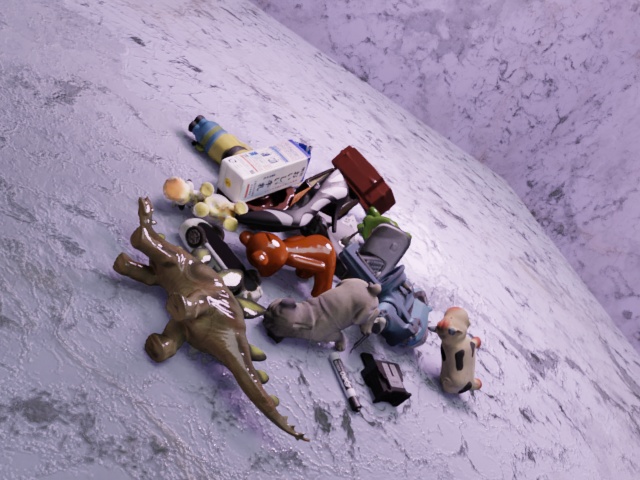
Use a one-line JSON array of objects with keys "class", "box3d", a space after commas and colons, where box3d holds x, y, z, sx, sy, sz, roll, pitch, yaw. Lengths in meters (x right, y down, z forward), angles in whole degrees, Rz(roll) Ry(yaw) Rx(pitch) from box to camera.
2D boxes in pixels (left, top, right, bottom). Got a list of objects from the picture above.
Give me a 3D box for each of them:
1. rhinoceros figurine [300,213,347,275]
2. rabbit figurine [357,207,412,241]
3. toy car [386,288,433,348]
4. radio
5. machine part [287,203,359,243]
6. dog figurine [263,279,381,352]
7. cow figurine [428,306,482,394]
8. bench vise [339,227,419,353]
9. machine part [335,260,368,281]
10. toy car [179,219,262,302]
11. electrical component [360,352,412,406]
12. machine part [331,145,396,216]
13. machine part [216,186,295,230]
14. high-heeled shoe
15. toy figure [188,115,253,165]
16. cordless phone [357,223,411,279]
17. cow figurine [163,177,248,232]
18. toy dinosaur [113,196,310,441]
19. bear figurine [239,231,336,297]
[{"class": "rhinoceros figurine", "box3d": [-0.002, -0.004, 1.195, 0.073, 0.112, 0.190, -30, 87, -18]}, {"class": "rabbit figurine", "box3d": [0.171, -0.008, 1.506, 0.159, 0.121, 0.170, 42, 7, 17]}, {"class": "toy car", "box3d": [0.207, 0.191, 1.227, 0.102, 0.109, 0.162, 55, 28, -25]}, {"class": "radio", "box3d": [0.020, -0.113, 1.461, 0.131, 0.073, 0.229, 48, 27, 2]}, {"class": "machine part", "box3d": [0.000, -0.028, 1.308, 0.243, 0.079, 0.079, 23, 31, -29]}, {"class": "dog figurine", "box3d": [0.007, 0.124, 0.988, 0.190, 0.172, 0.121, 20, 22, -50]}, {"class": "cow figurine", "box3d": [0.301, 0.245, 1.200, 0.127, 0.086, 0.194, 0, 91, -46]}, {"class": "bench vise", "box3d": [0.112, 0.098, 1.126, 0.240, 0.129, 0.223, 53, 40, 1]}, {"class": "machine part", "box3d": [0.106, 0.099, 1.270, 0.138, 0.084, 0.039, 44, -5, -22]}, {"class": "toy car", "box3d": [-0.181, 0.039, 0.989, 0.202, 0.056, 0.073, 49, 21, 14]}, {"class": "electrical component", "box3d": [0.123, 0.264, 1.058, 0.074, 0.047, 0.119, 22, 33, -34]}, {"class": "machine part", "box3d": [0.130, -0.172, 1.618, 0.202, 0.087, 0.200, 48, 0, 22]}, {"class": "machine part", "box3d": [-0.145, -0.102, 1.200, 0.179, 0.056, 0.179, 13, 45, -14]}, {"class": "high-heeled shoe", "box3d": [-0.049, -0.088, 1.104, 0.249, 0.086, 0.145, 4, 80, -30]}, {"class": "toy figure", "box3d": [-0.239, -0.222, 1.284, 0.180, 0.082, 0.089, 43, 23, 0]}, {"class": "cordless phone", "box3d": [0.125, 0.023, 1.319, 0.184, 0.146, 0.089, 4, 37, -52]}, {"class": "cow figurine", "box3d": [-0.236, -0.076, 1.066, 0.167, 0.068, 0.098, 28, -10, -26]}, {"class": "toy dinosaur", "box3d": [-0.173, 0.115, 0.833, 0.198, 0.105, 0.471, 4, 49, -56]}, {"class": "bear figurine", "box3d": [-0.068, 0.047, 1.080, 0.196, 0.131, 0.120, -4, 33, -32]}]
